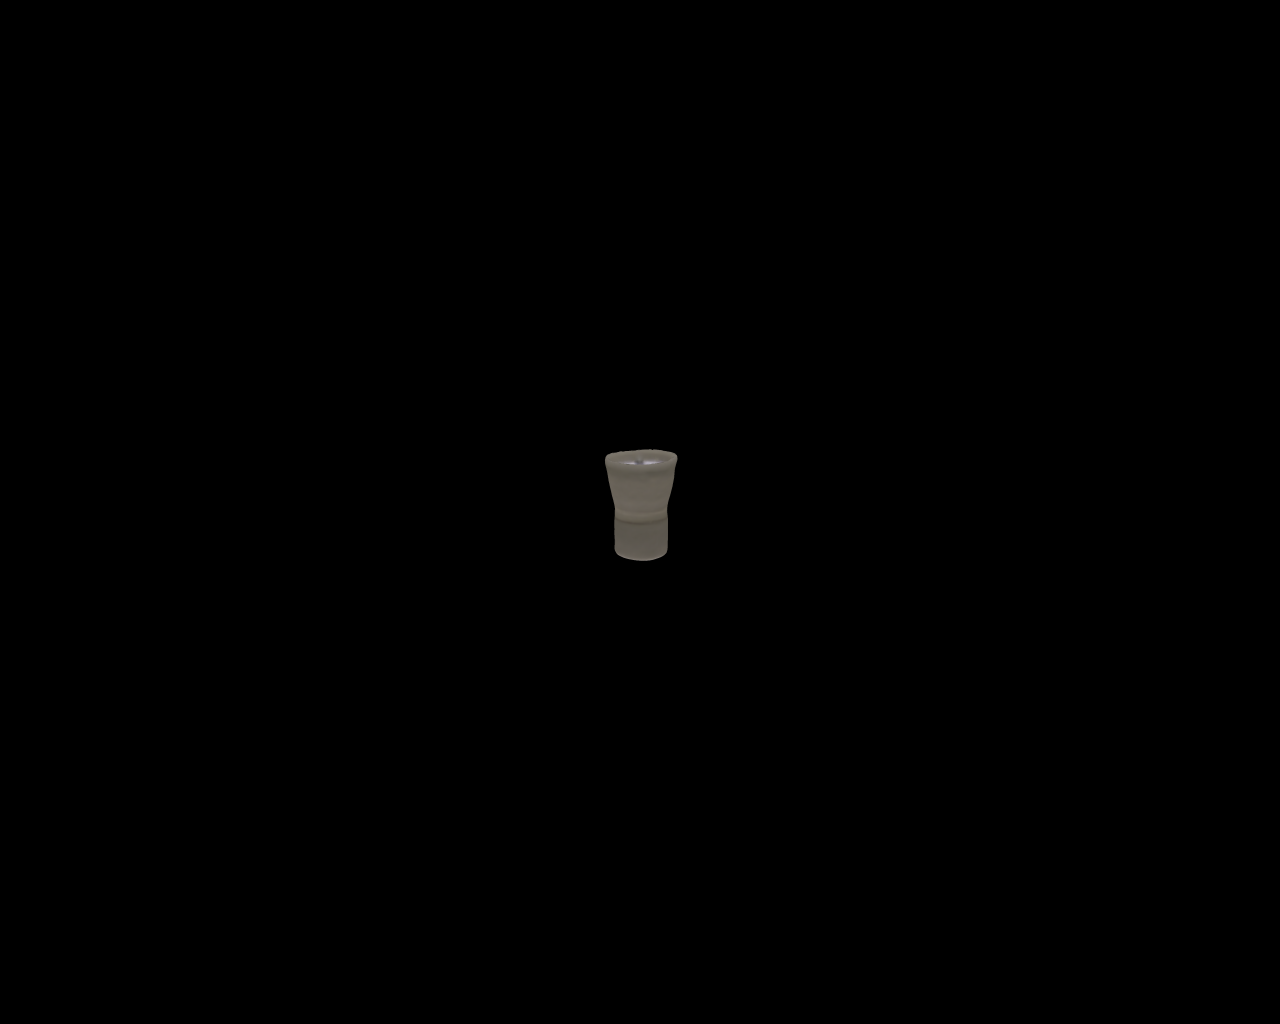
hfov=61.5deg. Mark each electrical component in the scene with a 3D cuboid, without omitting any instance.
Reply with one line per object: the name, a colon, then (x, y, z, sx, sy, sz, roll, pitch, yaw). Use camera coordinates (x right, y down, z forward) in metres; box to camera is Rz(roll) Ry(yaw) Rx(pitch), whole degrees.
electrical component: (0.001, -0.003, 0.650, 0.044, 0.065, 0.044, 0, 16, 0)
